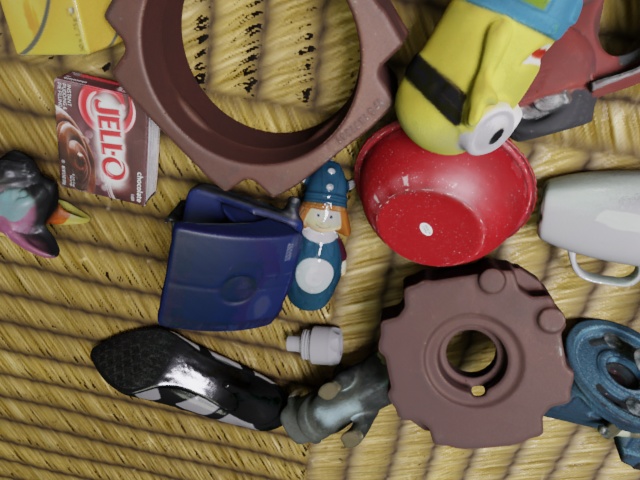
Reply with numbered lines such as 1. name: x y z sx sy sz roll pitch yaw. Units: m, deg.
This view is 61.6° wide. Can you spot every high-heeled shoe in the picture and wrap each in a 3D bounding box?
1. high-heeled shoe: -0.159 0.179 0.676 0.249 0.086 0.145 9 155 27

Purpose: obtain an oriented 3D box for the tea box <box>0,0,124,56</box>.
1. tea box: -0.200 -0.237 0.411 0.068 0.098 0.169 4 122 10

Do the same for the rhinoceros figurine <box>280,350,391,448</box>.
1. rhinoceros figurine: 0.036 0.167 0.596 0.190 0.112 0.073 -35 92 14

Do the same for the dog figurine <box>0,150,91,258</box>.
1. dog figurine: -0.365 -0.019 0.565 0.219 0.108 0.191 18 120 -3

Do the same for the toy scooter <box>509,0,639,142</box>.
1. toy scooter: 0.205 -0.155 0.390 0.184 0.075 0.135 -14 94 31

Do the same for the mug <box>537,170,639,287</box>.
1. mug: 0.246 -0.013 0.469 0.107 0.081 0.109 10 127 18

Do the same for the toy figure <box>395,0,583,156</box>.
1. toy figure: 0.117 -0.142 0.363 0.082 0.089 0.180 -1 120 -40

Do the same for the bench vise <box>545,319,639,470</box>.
1. bench vise: 0.327 0.131 0.502 0.224 0.129 0.240 21 133 8

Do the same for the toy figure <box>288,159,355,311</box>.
1. toy figure: 0.000 -0.002 0.532 0.064 0.058 0.154 -8 124 -29

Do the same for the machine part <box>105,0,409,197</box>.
1. machine part: -0.047 -0.154 0.435 0.201 0.087 0.201 -36 108 25

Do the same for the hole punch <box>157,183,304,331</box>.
1. hole punch: -0.080 0.024 0.478 0.116 0.092 0.142 16 117 -3

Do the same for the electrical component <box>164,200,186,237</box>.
1. electrical component: -0.099 0.030 0.568 0.115 0.058 0.134 10 121 7

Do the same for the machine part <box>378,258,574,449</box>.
1. machine part: 0.138 0.104 0.491 0.180 0.056 0.179 2 98 12
